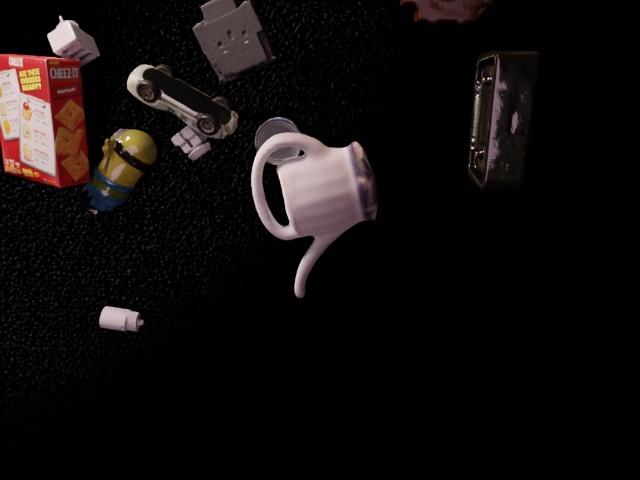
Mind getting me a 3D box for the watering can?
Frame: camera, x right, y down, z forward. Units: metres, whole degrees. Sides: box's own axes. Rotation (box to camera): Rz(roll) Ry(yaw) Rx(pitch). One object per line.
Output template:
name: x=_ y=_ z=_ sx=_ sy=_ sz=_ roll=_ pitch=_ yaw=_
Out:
watering can: x=0.003 y=-0.049 z=0.968 sx=0.224 sy=0.106 sz=0.340 roll=-14 pitch=121 yaw=3
